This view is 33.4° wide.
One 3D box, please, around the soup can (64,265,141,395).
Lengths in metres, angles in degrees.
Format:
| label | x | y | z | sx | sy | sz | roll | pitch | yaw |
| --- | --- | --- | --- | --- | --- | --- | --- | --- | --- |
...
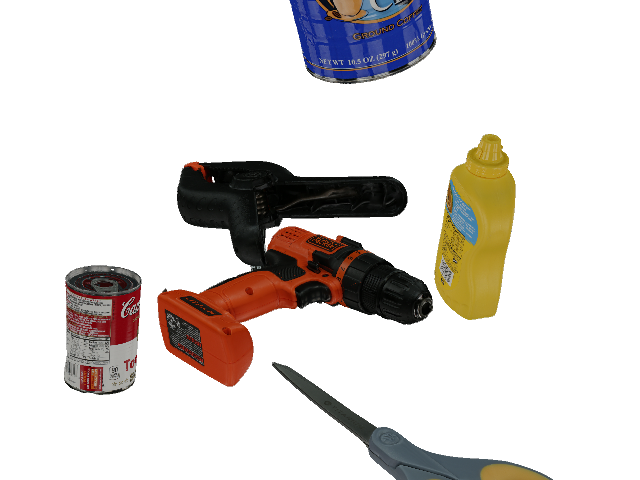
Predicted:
| label | x | y | z | sx | sy | sz | roll | pitch | yaw |
| --- | --- | --- | --- | --- | --- | --- | --- | --- | --- |
| soup can | -0.201 | 0.082 | 0.981 | 0.068 | 0.102 | 0.068 | 6 | 18 | -2 |

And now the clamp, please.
| label | x | y | z | sx | sy | sz | roll | pitch | yaw |
| --- | --- | --- | --- | --- | --- | --- | --- | --- | --- |
| clamp | -0.044 | -0.022 | 0.671 | 0.172 | 0.039 | 0.120 | 8 | 19 | 44 |

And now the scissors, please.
| label | x | y | z | sx | sy | sz | roll | pitch | yaw |
| --- | --- | --- | --- | --- | --- | --- | --- | --- | --- |
| scissors | 0.056 | 0.110 | 0.563 | 0.096 | 0.016 | 0.202 | -5 | 27 | -25 |

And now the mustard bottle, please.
| label | x | y | z | sx | sy | sz | roll | pitch | yaw |
| --- | --- | --- | --- | --- | --- | --- | --- | --- | --- |
| mustard bottle | 0.158 | -0.020 | 1.075 | 0.058 | 0.192 | 0.096 | -6 | 37 | -13 |

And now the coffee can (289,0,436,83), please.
| label | x | y | z | sx | sy | sz | roll | pitch | yaw |
| --- | --- | --- | --- | --- | --- | --- | --- | --- | --- |
| coffee can | 0.022 | -0.200 | 0.772 | 0.103 | 0.140 | 0.103 | -11 | 35 | 7 |

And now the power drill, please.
| label | x | y | z | sx | sy | sz | roll | pitch | yaw |
| --- | --- | --- | --- | --- | --- | --- | --- | --- | --- |
| power drill | -0.025 | 0.054 | 0.890 | 0.187 | 0.057 | 0.185 | -23 | 29 | -36 |

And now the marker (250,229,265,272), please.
| label | x | y | z | sx | sy | sz | roll | pitch | yaw |
| --- | --- | --- | --- | --- | --- | --- | --- | --- | --- |
| marker | -0.070 | 0.030 | 1.209 | 0.020 | 0.121 | 0.020 | 0 | 33 | 0 |
